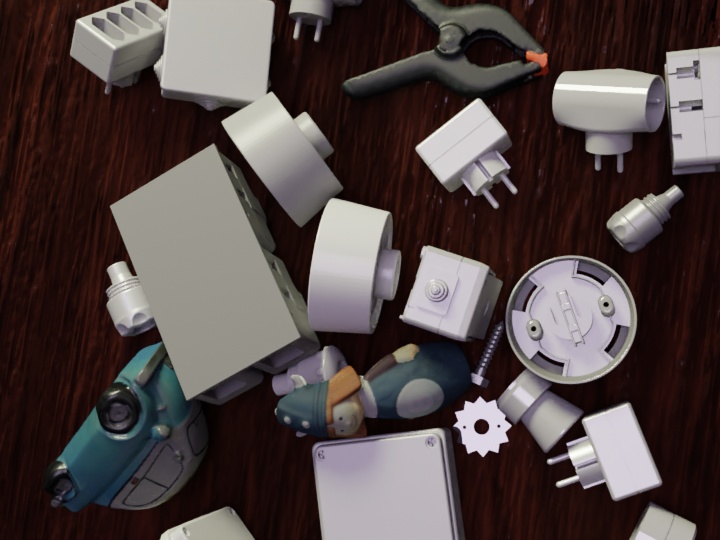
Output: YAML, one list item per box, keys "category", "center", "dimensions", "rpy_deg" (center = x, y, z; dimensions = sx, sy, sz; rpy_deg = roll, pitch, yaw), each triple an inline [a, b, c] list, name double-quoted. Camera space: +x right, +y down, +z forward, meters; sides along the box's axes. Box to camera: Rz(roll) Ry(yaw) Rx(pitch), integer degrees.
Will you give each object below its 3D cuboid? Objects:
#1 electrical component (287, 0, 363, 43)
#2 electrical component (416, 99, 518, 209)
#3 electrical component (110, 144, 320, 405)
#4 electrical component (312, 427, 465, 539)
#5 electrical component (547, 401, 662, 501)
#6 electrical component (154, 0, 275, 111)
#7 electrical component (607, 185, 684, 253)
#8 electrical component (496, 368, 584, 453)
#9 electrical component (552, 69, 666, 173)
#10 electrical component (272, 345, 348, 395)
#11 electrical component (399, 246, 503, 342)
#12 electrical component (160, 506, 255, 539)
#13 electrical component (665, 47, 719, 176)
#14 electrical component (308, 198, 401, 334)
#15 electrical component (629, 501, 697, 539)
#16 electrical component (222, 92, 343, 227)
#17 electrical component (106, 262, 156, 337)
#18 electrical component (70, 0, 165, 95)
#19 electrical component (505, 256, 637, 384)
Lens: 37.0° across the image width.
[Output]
- category: "electrical component"
  center: [-0.039, -0.234, 0.920]
  dimensions: [0.077, 0.043, 0.079]
  rpy_deg: [9, 87, 14]
- category: "electrical component"
  center: [0.096, -0.086, 0.874]
  dimensions: [0.066, 0.047, 0.076]
  rpy_deg: [-38, 78, 8]
- category: "electrical component"
  center: [-0.119, 0.006, 0.896]
  dimensions: [0.105, 0.060, 0.186]
  rpy_deg: [-29, 69, 10]
- category: "electrical component"
  center: [0.024, 0.185, 0.862]
  dimensions: [0.109, 0.056, 0.108]
  rpy_deg: [-8, 83, 12]
- category: "electrical component"
  center: [0.185, 0.145, 0.833]
  dimensions: [0.077, 0.047, 0.065]
  rpy_deg: [-22, 81, 11]
- category: "electrical component"
  center: [-0.123, -0.186, 0.918]
  dimensions: [0.100, 0.048, 0.099]
  rpy_deg: [6, 86, -13]
- category: "electrical component"
  center: [0.227, -0.043, 0.846]
  dimensions: [0.061, 0.035, 0.035]
  rpy_deg: [-39, 78, 5]
- category: "electrical component"
  center: [0.141, 0.109, 0.847]
  dimensions: [0.055, 0.045, 0.045]
  rpy_deg: [43, 95, 14]
- category: "electrical component"
  center: [0.197, -0.116, 0.851]
  dimensions: [0.077, 0.044, 0.079]
  rpy_deg: [10, 116, 34]
- category: "electrical component"
  center: [-0.042, 0.091, 0.893]
  dimensions: [0.062, 0.048, 0.048]
  rpy_deg: [-13, 82, 21]
- category: "electrical component"
  center: [0.073, 0.021, 0.844]
  dimensions: [0.061, 0.096, 0.061]
  rpy_deg: [19, 90, 12]
- category: "electrical component"
  center: [-0.124, 0.242, 0.863]
  dimensions: [0.057, 0.113, 0.078]
  rpy_deg: [-40, 78, 10]
- category: "electrical component"
  center: [0.269, -0.123, 0.835]
  dimensions: [0.056, 0.050, 0.089]
  rpy_deg: [-4, 84, 14]
- category: "electrical component"
  center: [0.000, 0.000, 0.861]
  dimensions: [0.060, 0.108, 0.108]
  rpy_deg: [9, 87, 8]
- category: "electrical component"
  center: [0.192, 0.239, 0.820]
  dimensions: [0.074, 0.052, 0.138]
  rpy_deg: [26, 91, 14]
- category: "electrical component"
  center: [-0.057, -0.096, 0.882]
  dimensions: [0.060, 0.108, 0.108]
  rpy_deg: [-37, 78, 2]
- category: "electrical component"
  center: [-0.200, 0.024, 0.936]
  dimensions: [0.043, 0.043, 0.062]
  rpy_deg: [-28, 78, 9]
- category: "electrical component"
  center: [-0.209, -0.187, 0.945]
  dimensions: [0.047, 0.083, 0.075]
  rpy_deg: [37, 132, 13]
- category: "electrical component"
  center: [0.165, 0.039, 0.838]
  dimensions: [0.099, 0.064, 0.099]
  rpy_deg: [-1, 85, 13]
